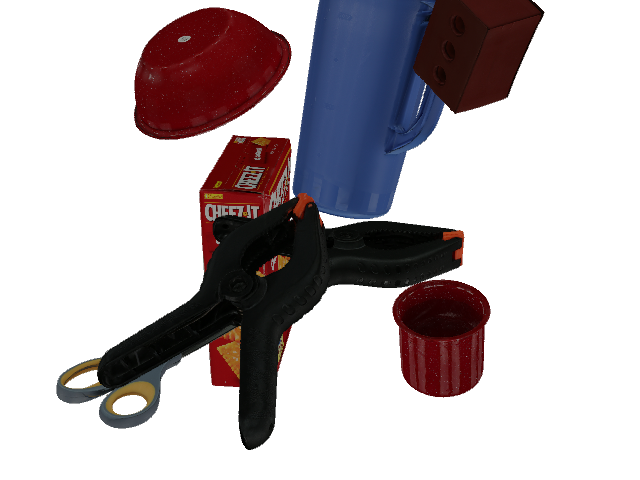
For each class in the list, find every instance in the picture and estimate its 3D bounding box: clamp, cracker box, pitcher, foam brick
[{"bbox_3d":[0.013,0.009,0.880,0.209,0.036,0.165,-6,25,-17],"label":"clamp"},{"bbox_3d":[-0.070,0.019,1.094,0.072,0.214,0.164,3,25,6],"label":"cracker box"},{"bbox_3d":[0.051,-0.147,1.099,0.145,0.243,0.149,11,17,-1],"label":"pitcher"},{"bbox_3d":[-0.040,0.045,0.639,0.120,0.171,0.039,29,-24,28],"label":"clamp"},{"bbox_3d":[0.105,-0.135,0.724,0.051,0.053,0.078,-22,-32,-29],"label":"foam brick"}]

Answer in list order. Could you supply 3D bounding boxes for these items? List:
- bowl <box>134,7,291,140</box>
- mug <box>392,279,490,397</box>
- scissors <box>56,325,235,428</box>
[{"bbox_3d":[-0.111,-0.164,0.976,0.162,0.055,0.162,-18,38,14],"label":"bowl"},{"bbox_3d":[0.122,0.091,1.049,0.093,0.081,0.117,7,37,17],"label":"mug"},{"bbox_3d":[-0.131,0.115,0.941,0.201,0.016,0.096,-13,37,-32],"label":"scissors"}]
